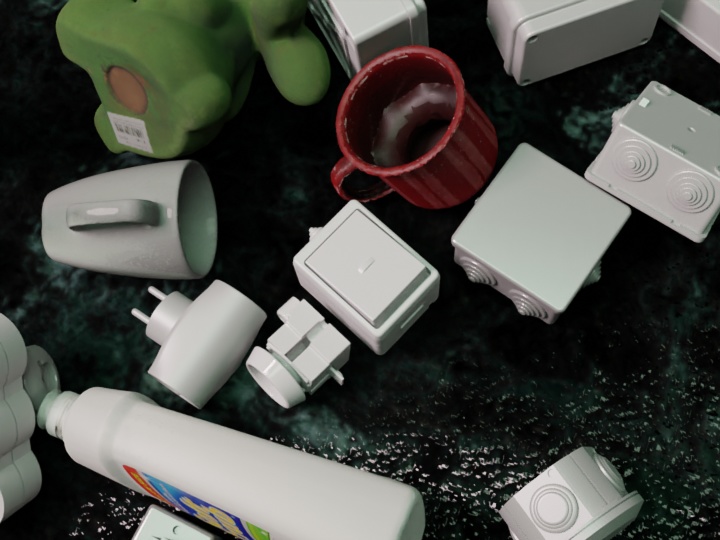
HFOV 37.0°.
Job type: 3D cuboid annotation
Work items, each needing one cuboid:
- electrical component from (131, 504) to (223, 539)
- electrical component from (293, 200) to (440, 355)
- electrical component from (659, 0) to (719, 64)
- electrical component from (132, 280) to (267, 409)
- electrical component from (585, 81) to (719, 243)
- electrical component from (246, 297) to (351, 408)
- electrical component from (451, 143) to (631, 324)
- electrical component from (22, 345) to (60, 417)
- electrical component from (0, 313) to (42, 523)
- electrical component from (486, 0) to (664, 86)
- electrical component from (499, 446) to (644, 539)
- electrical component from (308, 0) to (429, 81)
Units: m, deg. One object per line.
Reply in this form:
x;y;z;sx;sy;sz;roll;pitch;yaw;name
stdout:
-0.125;0.184;0.665;0.047;0.076;0.065;25;76;10;electrical component
0.000;0.000;0.724;0.096;0.061;0.061;42;79;14;electrical component
0.284;-0.208;0.777;0.109;0.056;0.108;42;80;13;electrical component
-0.117;0.040;0.726;0.079;0.044;0.077;32;77;12;electrical component
0.212;-0.076;0.722;0.100;0.048;0.100;32;40;12;electrical component
-0.042;0.058;0.717;0.066;0.048;0.055;43;72;14;electrical component
0.121;-0.023;0.731;0.100;0.048;0.099;34;77;12;electrical component
-0.236;0.079;0.721;0.062;0.048;0.048;-14;72;8;electrical component
-0.245;0.100;0.664;0.052;0.074;0.138;8;111;22;electrical component
0.153;-0.186;0.766;0.113;0.078;0.057;-20;70;-3;electrical component
0.130;0.149;0.662;0.080;0.080;0.051;-34;68;-8;electrical component
0.000;-0.188;0.758;0.056;0.108;0.108;-28;73;-3;electrical component
